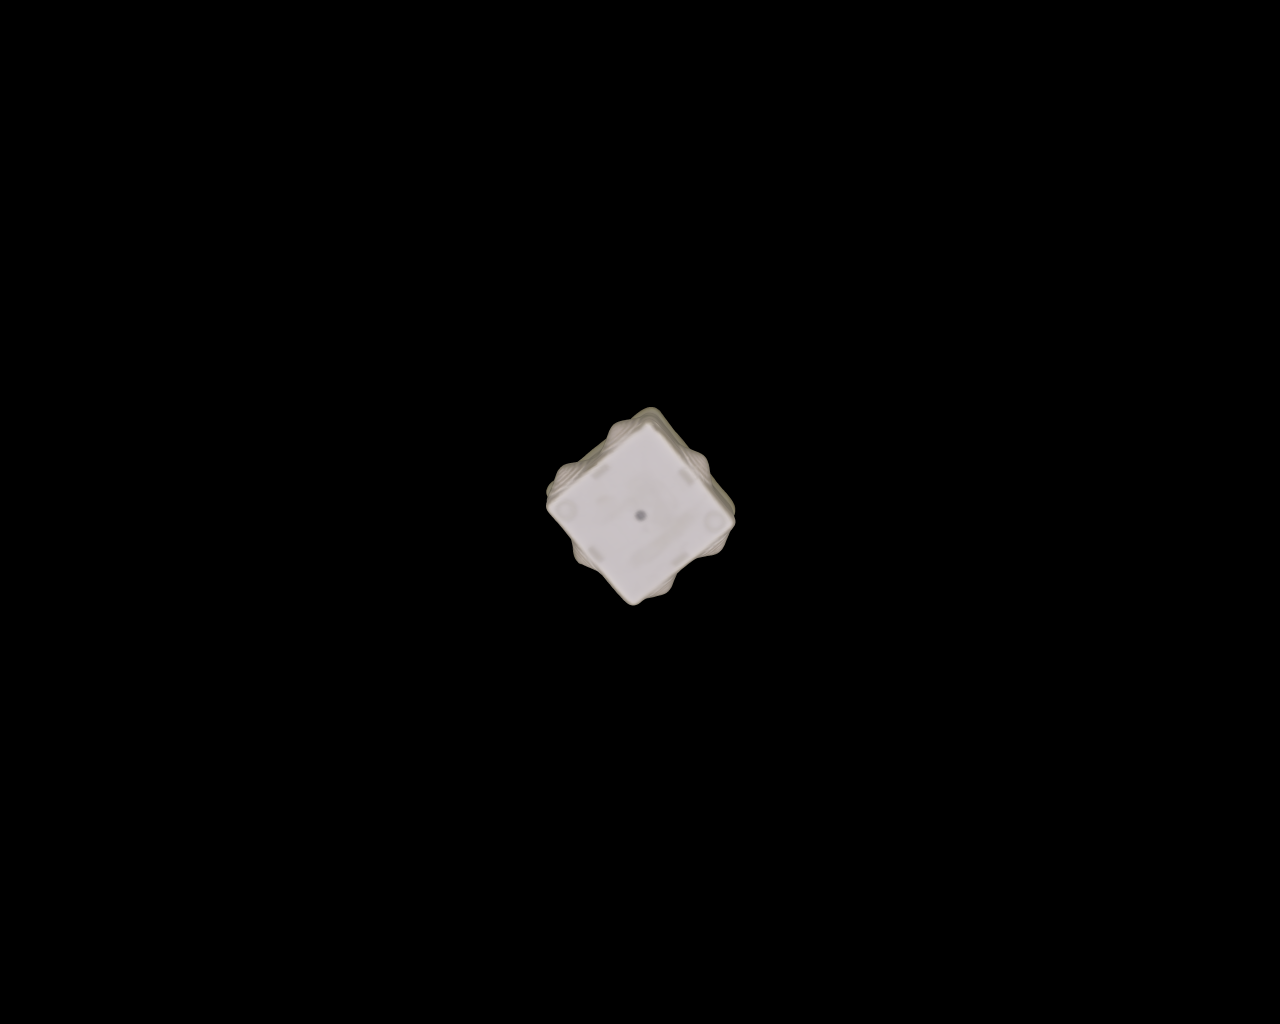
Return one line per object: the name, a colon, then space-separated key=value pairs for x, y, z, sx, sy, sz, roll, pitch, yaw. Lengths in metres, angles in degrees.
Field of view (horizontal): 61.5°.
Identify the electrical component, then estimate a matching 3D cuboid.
electrical component: x=0.001 y=-0.003 z=0.650 sx=0.099 sy=0.099 sz=0.048 roll=-38 pitch=9 yaw=7
